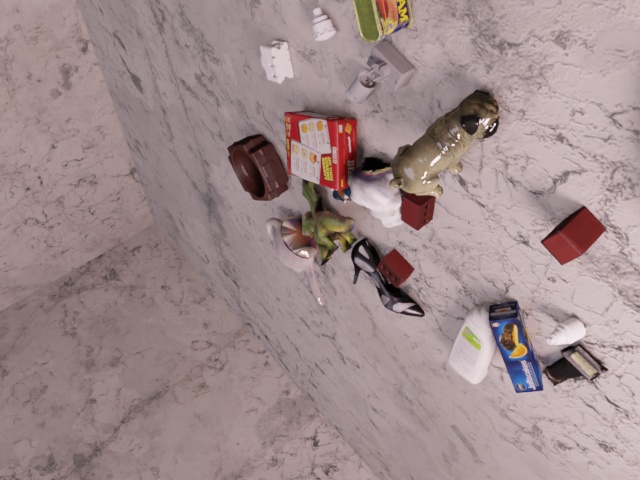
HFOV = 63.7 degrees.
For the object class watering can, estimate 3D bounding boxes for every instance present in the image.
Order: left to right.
[{"bbox_3d":[-0.064,0.056,1.714,0.350,0.105,0.220,53,154,8],"label":"watering can"}]

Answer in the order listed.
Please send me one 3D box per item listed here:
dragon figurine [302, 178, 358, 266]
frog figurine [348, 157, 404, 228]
[{"bbox_3d":[0.004,-0.072,1.437,0.245,0.123,0.403,60,162,14],"label":"dragon figurine"},{"bbox_3d":[0.131,-0.096,1.178,0.138,0.125,0.156,10,119,31],"label":"frog figurine"}]
